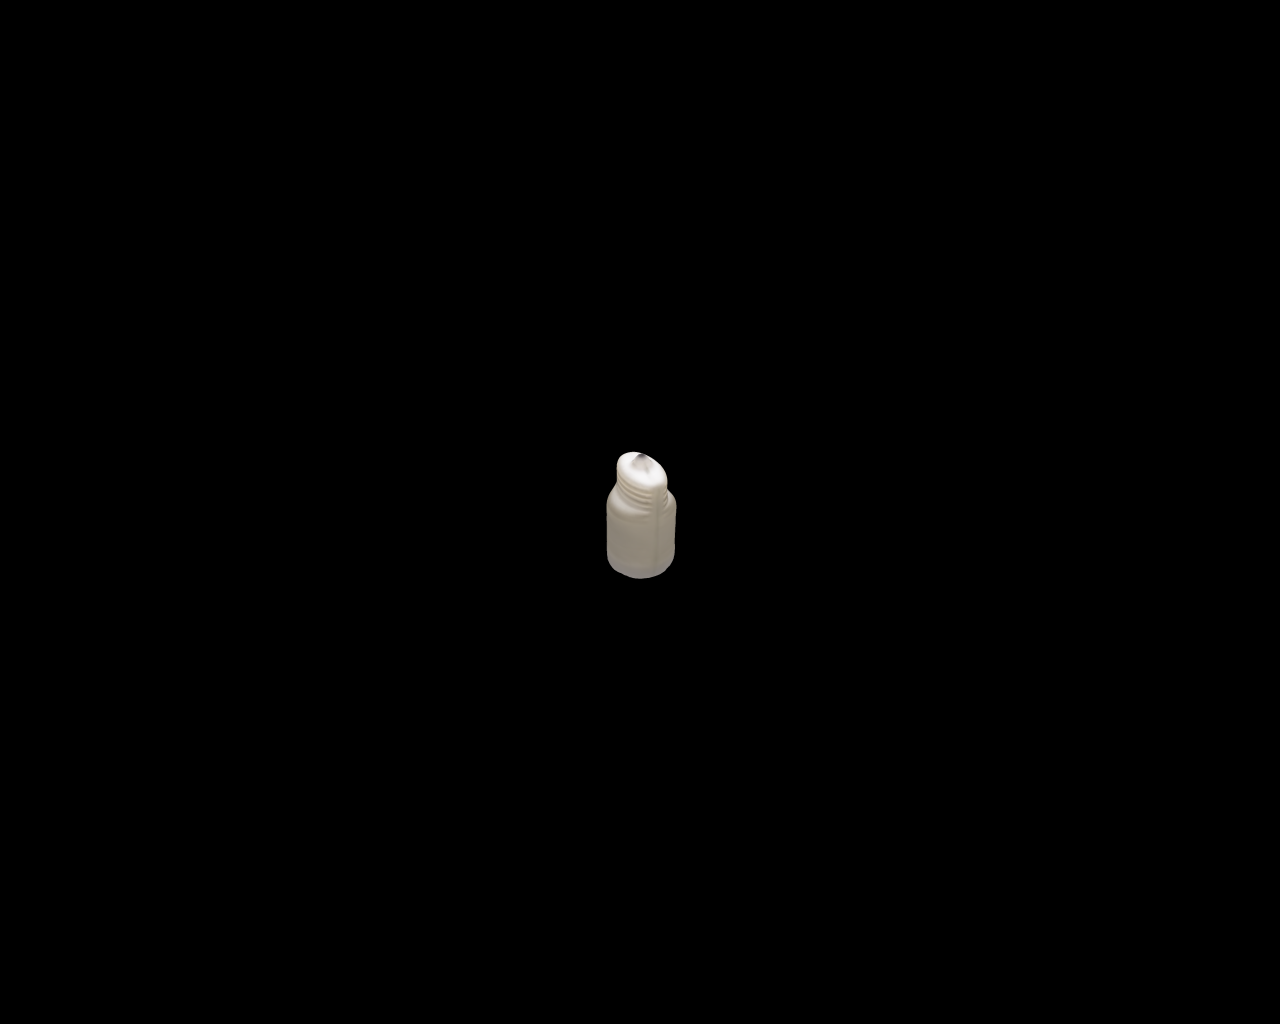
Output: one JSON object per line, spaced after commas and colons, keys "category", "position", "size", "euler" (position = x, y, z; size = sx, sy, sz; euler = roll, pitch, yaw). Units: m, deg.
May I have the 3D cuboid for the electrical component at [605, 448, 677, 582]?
{"category": "electrical component", "position": [0.001, -0.003, 0.650], "size": [0.043, 0.080, 0.043], "euler": [0, 37, 0]}
